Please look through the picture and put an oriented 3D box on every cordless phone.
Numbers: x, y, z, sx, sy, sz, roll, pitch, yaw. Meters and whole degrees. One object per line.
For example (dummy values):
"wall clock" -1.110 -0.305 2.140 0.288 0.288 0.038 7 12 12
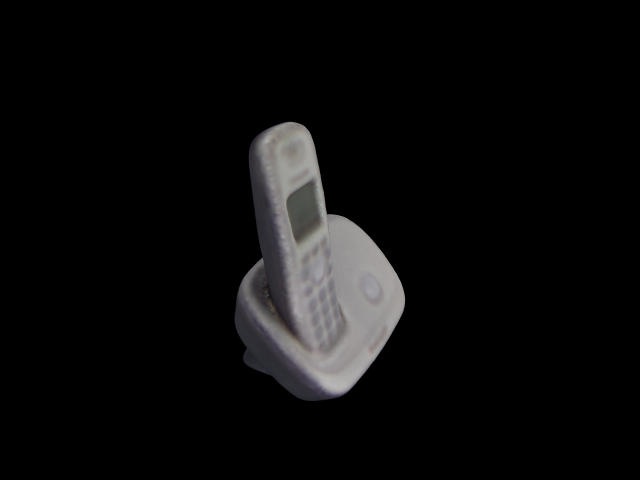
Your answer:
"cordless phone" 0.004 0.001 0.400 0.094 0.185 0.148 13 32 23
